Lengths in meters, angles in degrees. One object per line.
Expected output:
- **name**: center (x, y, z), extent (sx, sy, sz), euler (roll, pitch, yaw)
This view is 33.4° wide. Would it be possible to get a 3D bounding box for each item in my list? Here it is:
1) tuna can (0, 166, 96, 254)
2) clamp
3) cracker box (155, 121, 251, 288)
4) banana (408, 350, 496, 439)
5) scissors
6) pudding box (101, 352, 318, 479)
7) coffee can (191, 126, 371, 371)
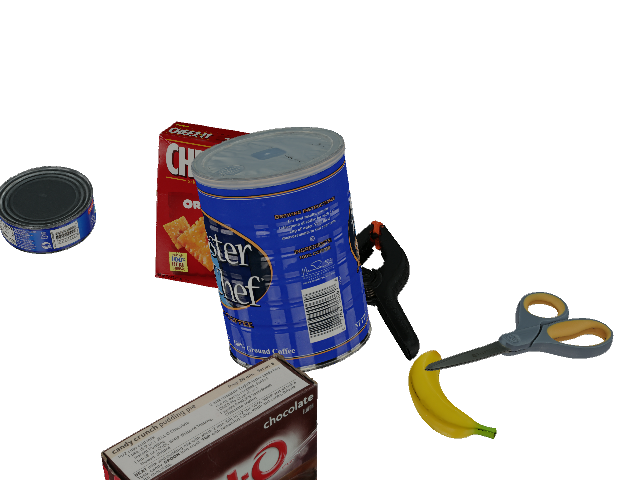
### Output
- **tuna can**: center (-0.243, -0.027, 0.948), extent (0.086, 0.034, 0.086), euler (0, 42, -1)
- **clamp**: center (0.055, 0.052, 1.067), extent (0.120, 0.171, 0.039), euler (13, -37, 13)
- **cracker box**: center (-0.139, -0.041, 1.462), extent (0.164, 0.214, 0.072), euler (10, 24, 12)
- **banana**: center (0.140, 0.185, 1.271), extent (0.069, 0.037, 0.198), euler (10, 21, -19)
- **scissors**: center (0.162, 0.078, 0.929), extent (0.201, 0.016, 0.096), euler (-1, 32, -23)
- **pudding box**: center (-0.053, 0.122, 0.549), extent (0.113, 0.090, 0.039), euler (-29, 46, -33)
- **coffee can**: center (-0.025, 0.005, 0.727), extent (0.103, 0.140, 0.103), euler (-8, 22, 3)
